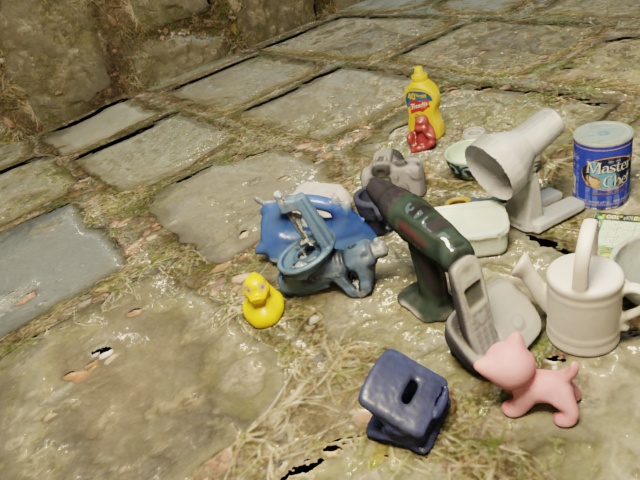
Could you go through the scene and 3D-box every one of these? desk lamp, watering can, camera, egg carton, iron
[{"bbox_3d":[0.380,-0.124,1.062,0.203,0.214,0.117,-25,33,-16],"label":"desk lamp"},{"bbox_3d":[0.360,0.060,0.799,0.172,0.194,0.101,-5,33,15],"label":"watering can"},{"bbox_3d":[0.172,-0.167,1.322,0.143,0.101,0.137,-3,33,18],"label":"camera"},{"bbox_3d":[-0.005,-0.080,1.287,0.149,0.069,0.107,8,38,32],"label":"egg carton"},{"bbox_3d":[-0.010,-0.037,1.153,0.257,0.142,0.118,-4,33,16],"label":"iron"}]

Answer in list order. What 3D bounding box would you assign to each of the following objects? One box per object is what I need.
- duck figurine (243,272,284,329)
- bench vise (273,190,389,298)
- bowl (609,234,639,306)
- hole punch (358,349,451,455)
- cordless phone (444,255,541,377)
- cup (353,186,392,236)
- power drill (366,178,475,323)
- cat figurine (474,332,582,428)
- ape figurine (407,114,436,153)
[{"bbox_3d":[-0.110,0.097,1.036,0.077,0.086,0.104,-14,32,1],"label":"duck figurine"},{"bbox_3d":[0.008,-0.003,1.017,0.207,0.220,0.121,-15,32,0],"label":"bench vise"},{"bbox_3d":[0.518,0.061,0.848,0.167,0.075,0.167,-10,32,7],"label":"bowl"},{"bbox_3d":[0.115,0.210,0.762,0.100,0.091,0.109,7,38,31],"label":"hole punch"},{"bbox_3d":[0.242,0.087,0.814,0.148,0.185,0.093,-34,37,-29],"label":"cordless phone"},{"bbox_3d":[0.121,-0.051,1.166,0.091,0.095,0.117,-12,32,4],"label":"cup"},{"bbox_3d":[0.159,0.021,0.929,0.076,0.209,0.228,-27,34,-19],"label":"power drill"},{"bbox_3d":[0.267,0.172,0.735,0.127,0.118,0.067,1,35,24],"label":"cat figurine"},{"bbox_3d":[0.262,-0.277,1.466,0.076,0.092,0.077,-34,37,-29],"label":"ape figurine"}]
